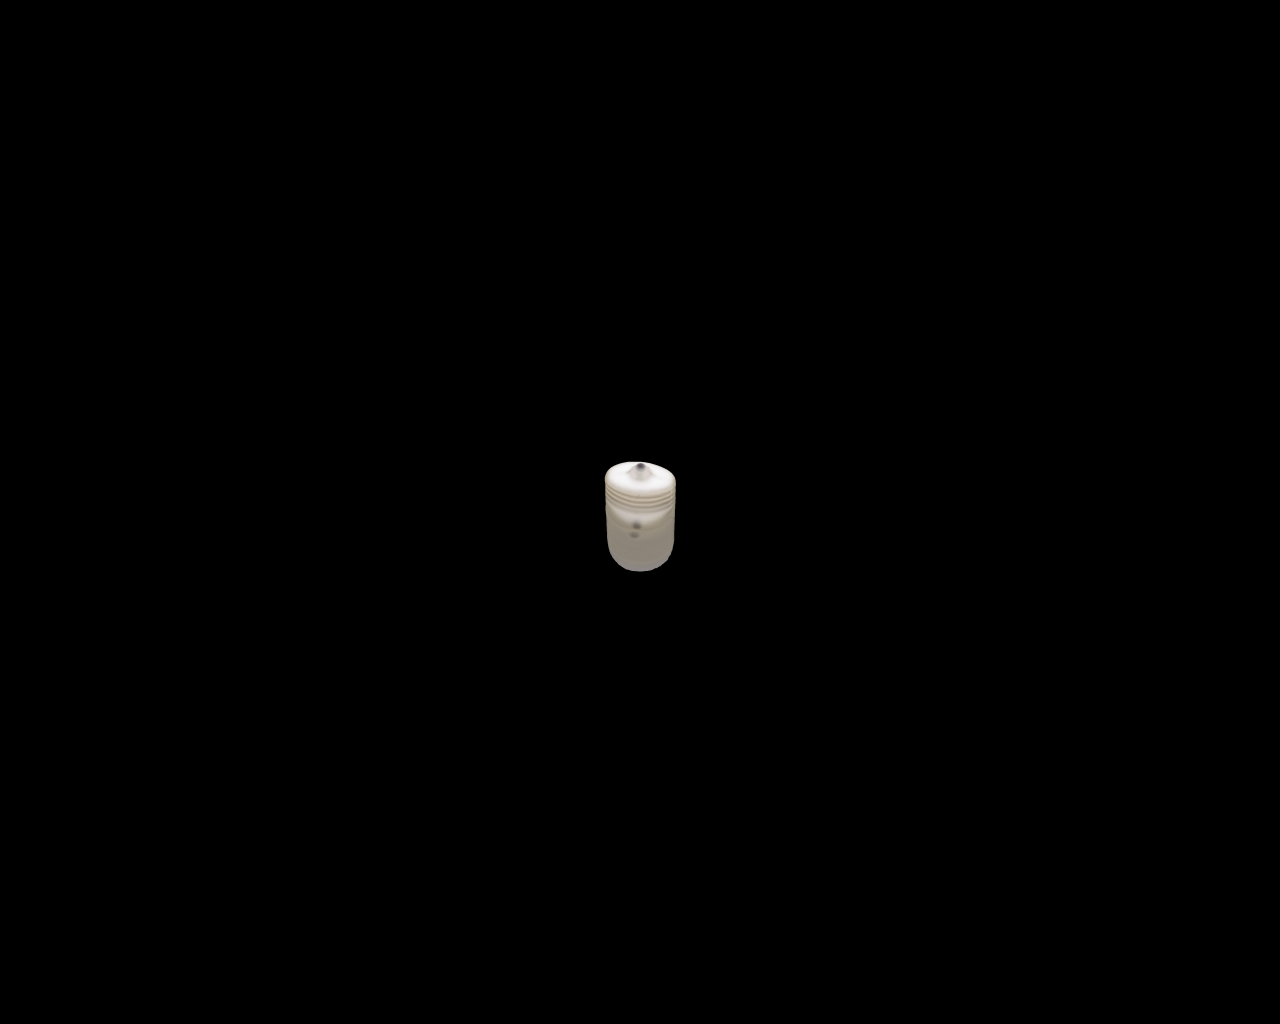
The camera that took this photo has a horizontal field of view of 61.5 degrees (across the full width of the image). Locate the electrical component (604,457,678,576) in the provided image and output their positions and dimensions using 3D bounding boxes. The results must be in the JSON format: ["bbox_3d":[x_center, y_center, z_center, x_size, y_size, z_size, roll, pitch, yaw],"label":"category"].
[{"bbox_3d":[0.001,-0.003,0.650,0.043,0.043,0.080,0,-39,0],"label":"electrical component"}]
